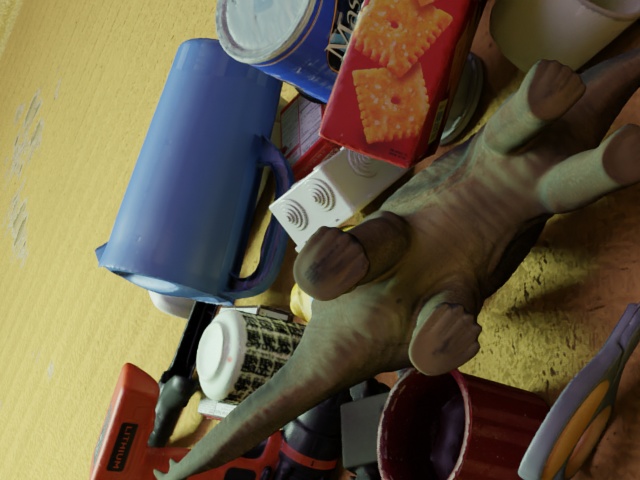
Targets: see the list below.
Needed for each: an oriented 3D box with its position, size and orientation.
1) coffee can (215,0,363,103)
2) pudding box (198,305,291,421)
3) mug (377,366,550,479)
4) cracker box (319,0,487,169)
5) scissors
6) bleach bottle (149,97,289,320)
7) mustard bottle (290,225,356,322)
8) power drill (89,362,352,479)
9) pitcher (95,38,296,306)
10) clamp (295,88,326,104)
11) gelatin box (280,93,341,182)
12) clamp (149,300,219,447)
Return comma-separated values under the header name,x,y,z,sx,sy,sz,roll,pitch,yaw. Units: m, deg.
name,x,y,z,sx,sy,sz,roll,pitch,yaw
coffee can,-0.001,-0.172,0.875,0.103,0.140,0.103,-12,70,37
pudding box,-0.073,0.119,1.016,0.090,0.039,0.113,-6,71,60
mug,0.089,0.126,0.676,0.117,0.081,0.093,5,79,61
cracker box,0.077,-0.160,0.716,0.164,0.072,0.214,-33,-36,-78
scissors,0.176,0.062,0.610,0.016,0.096,0.201,31,71,29
bleach bottle,-0.102,-0.041,1.134,0.251,0.068,0.103,-58,32,20
mustard bottle,0.032,0.032,0.855,0.192,0.058,0.096,-27,57,53
power drill,-0.076,0.160,0.846,0.057,0.187,0.184,-115,45,-73
pitcher,-0.106,-0.062,1.021,0.145,0.149,0.243,-6,67,67
clamp,0.024,-0.151,0.967,0.172,0.039,0.120,0,71,47
gelatin box,-0.007,-0.107,1.032,0.073,0.030,0.089,-41,41,42
clamp,-0.148,0.145,1.115,0.164,0.036,0.210,-76,11,-46
